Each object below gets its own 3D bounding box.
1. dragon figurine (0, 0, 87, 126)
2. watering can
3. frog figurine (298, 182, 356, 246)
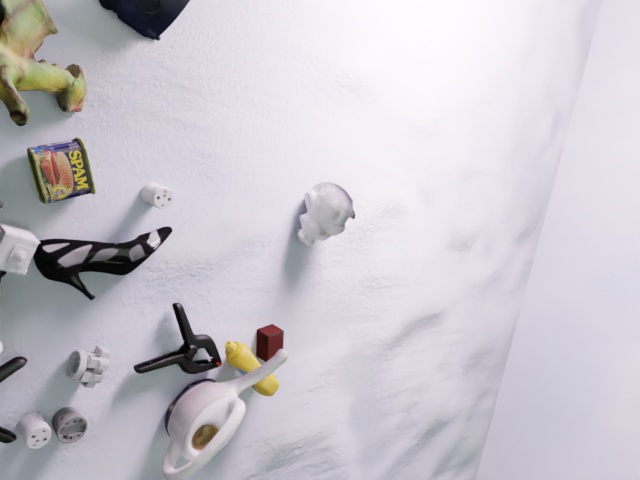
[{"bbox_3d":[-0.499,-0.312,0.740,0.122,0.248,0.402,-7,-35,25],"label":"dragon figurine"},{"bbox_3d":[-0.223,0.367,1.147,0.352,0.103,0.224,-47,24,-23],"label":"watering can"},{"bbox_3d":[0.004,-0.066,1.310,0.161,0.137,0.122,-38,5,-19],"label":"frog figurine"}]
